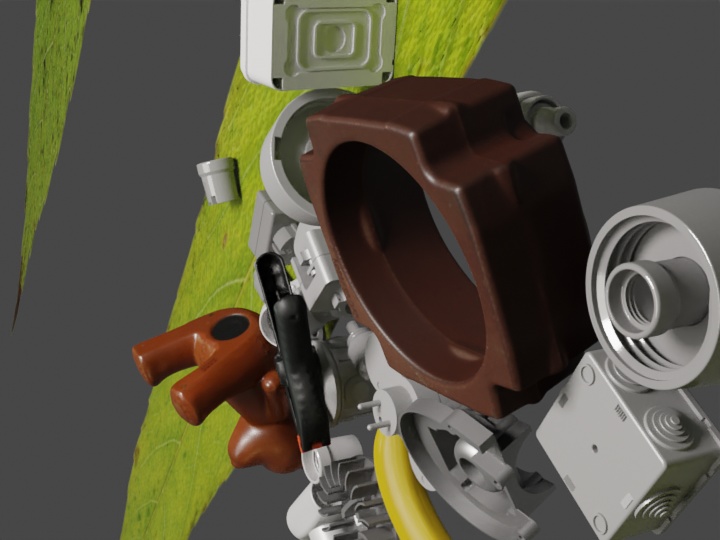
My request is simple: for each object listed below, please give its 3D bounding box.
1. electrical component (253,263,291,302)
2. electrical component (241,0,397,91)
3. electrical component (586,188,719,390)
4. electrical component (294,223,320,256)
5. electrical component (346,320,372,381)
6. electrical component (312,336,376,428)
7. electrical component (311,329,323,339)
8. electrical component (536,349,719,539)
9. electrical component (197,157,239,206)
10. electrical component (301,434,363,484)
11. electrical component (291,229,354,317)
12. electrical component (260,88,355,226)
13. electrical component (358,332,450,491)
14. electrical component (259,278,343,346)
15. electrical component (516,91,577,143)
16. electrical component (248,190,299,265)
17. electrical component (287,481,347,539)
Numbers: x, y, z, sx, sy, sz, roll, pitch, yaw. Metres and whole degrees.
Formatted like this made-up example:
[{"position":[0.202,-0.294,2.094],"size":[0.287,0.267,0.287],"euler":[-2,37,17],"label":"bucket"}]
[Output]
[{"position":[-0.091,0.010,1.084],"size":[0.061,0.035,0.035],"euler":[52,140,47],"label":"electrical component"},{"position":[-0.034,-0.184,0.841],"size":[0.057,0.113,0.078],"euler":[31,124,52],"label":"electrical component"},{"position":[0.167,0.013,0.575],"size":[0.108,0.060,0.108],"euler":[25,119,57],"label":"electrical component"},{"position":[-0.029,-0.049,0.942],"size":[0.077,0.044,0.079],"euler":[-45,58,57],"label":"electrical component"},{"position":[0.005,0.066,0.920],"size":[0.061,0.035,0.035],"euler":[54,142,46],"label":"electrical component"},{"position":[-0.021,0.098,0.960],"size":[0.080,0.051,0.080],"euler":[26,120,58],"label":"electrical component"},{"position":[-0.066,0.063,1.039],"size":[0.055,0.045,0.045],"euler":[-13,86,62],"label":"electrical component"},{"position":[0.156,0.101,0.634],"size":[0.099,0.048,0.099],"euler":[61,146,35],"label":"electrical component"},{"position":[-0.153,-0.096,1.166],"size":[0.040,0.040,0.046],"euler":[-4,100,62],"label":"electrical component"},{"position":[-0.025,0.173,0.992],"size":[0.040,0.046,0.040],"euler":[25,119,58],"label":"electrical component"},{"position":[0.000,0.000,0.852],"size":[0.055,0.089,0.050],"euler":[68,149,25],"label":"electrical component"},{"position":[-0.029,-0.087,0.870],"size":[0.060,0.108,0.108],"euler":[159,101,-68],"label":"electrical component"},{"position":[0.034,0.107,0.834],"size":[0.138,0.074,0.052],"euler":[64,147,30],"label":"electrical component"},{"position":[-0.041,0.030,0.964],"size":[0.079,0.077,0.044],"euler":[-18,103,24],"label":"electrical component"},{"position":[0.109,-0.091,0.675],"size":[0.062,0.043,0.043],"euler":[4,101,60],"label":"electrical component"},{"position":[-0.066,-0.029,1.012],"size":[0.076,0.047,0.065],"euler":[54,141,42],"label":"electrical component"},{"position":[-0.032,0.242,1.026],"size":[0.077,0.044,0.079],"euler":[-57,49,51],"label":"electrical component"}]
